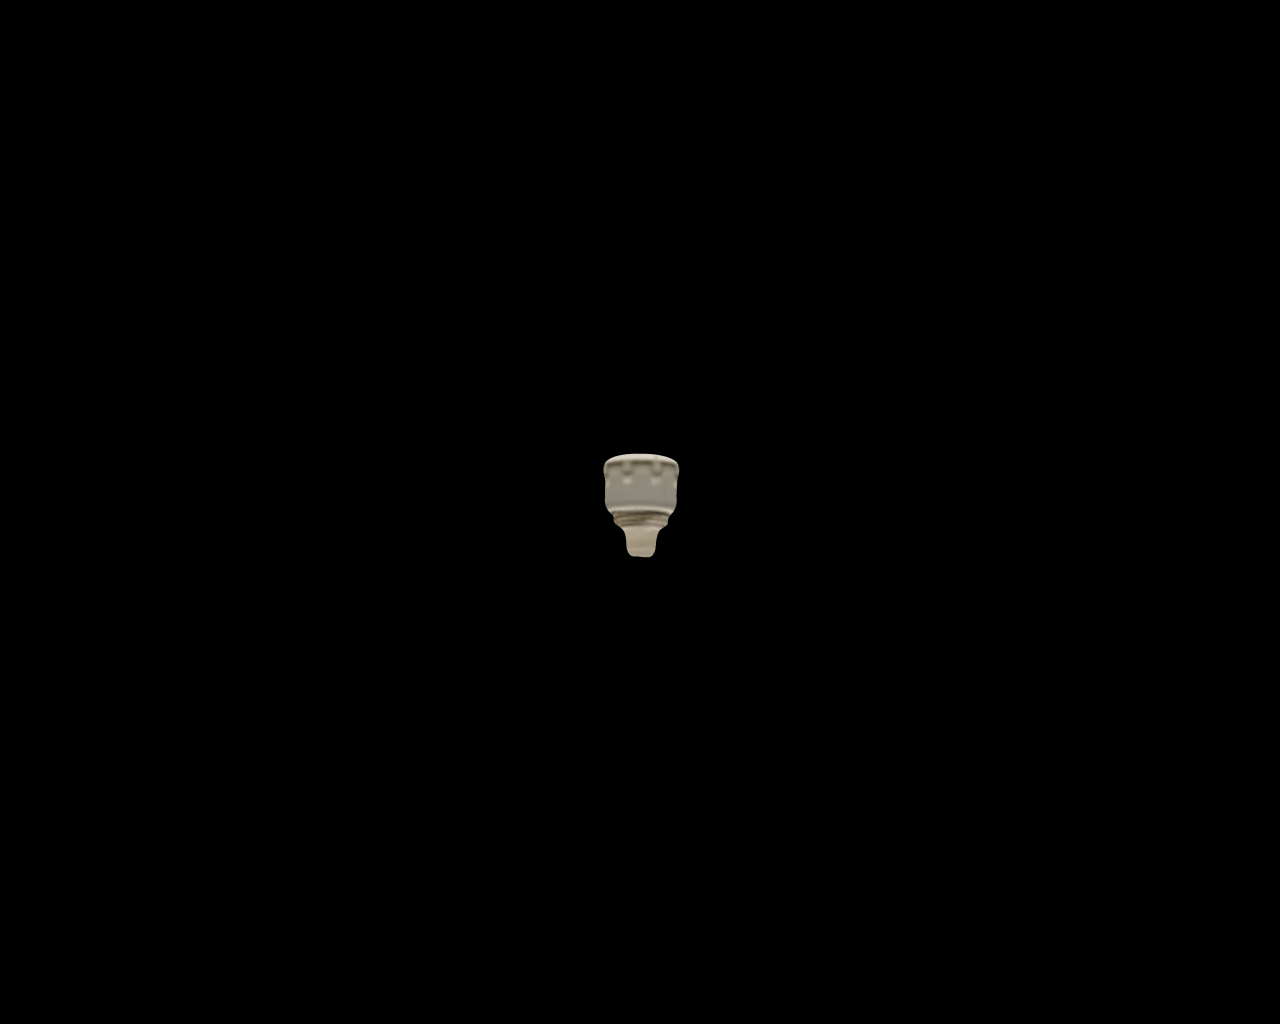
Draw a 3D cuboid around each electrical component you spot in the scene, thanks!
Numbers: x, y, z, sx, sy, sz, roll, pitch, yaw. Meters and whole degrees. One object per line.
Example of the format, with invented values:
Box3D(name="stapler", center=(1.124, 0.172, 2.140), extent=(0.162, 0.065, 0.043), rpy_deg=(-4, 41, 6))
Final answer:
Box3D(name="electrical component", center=(0.001, -0.003, 0.650), extent=(0.048, 0.062, 0.048), rpy_deg=(0, -7, 0))
